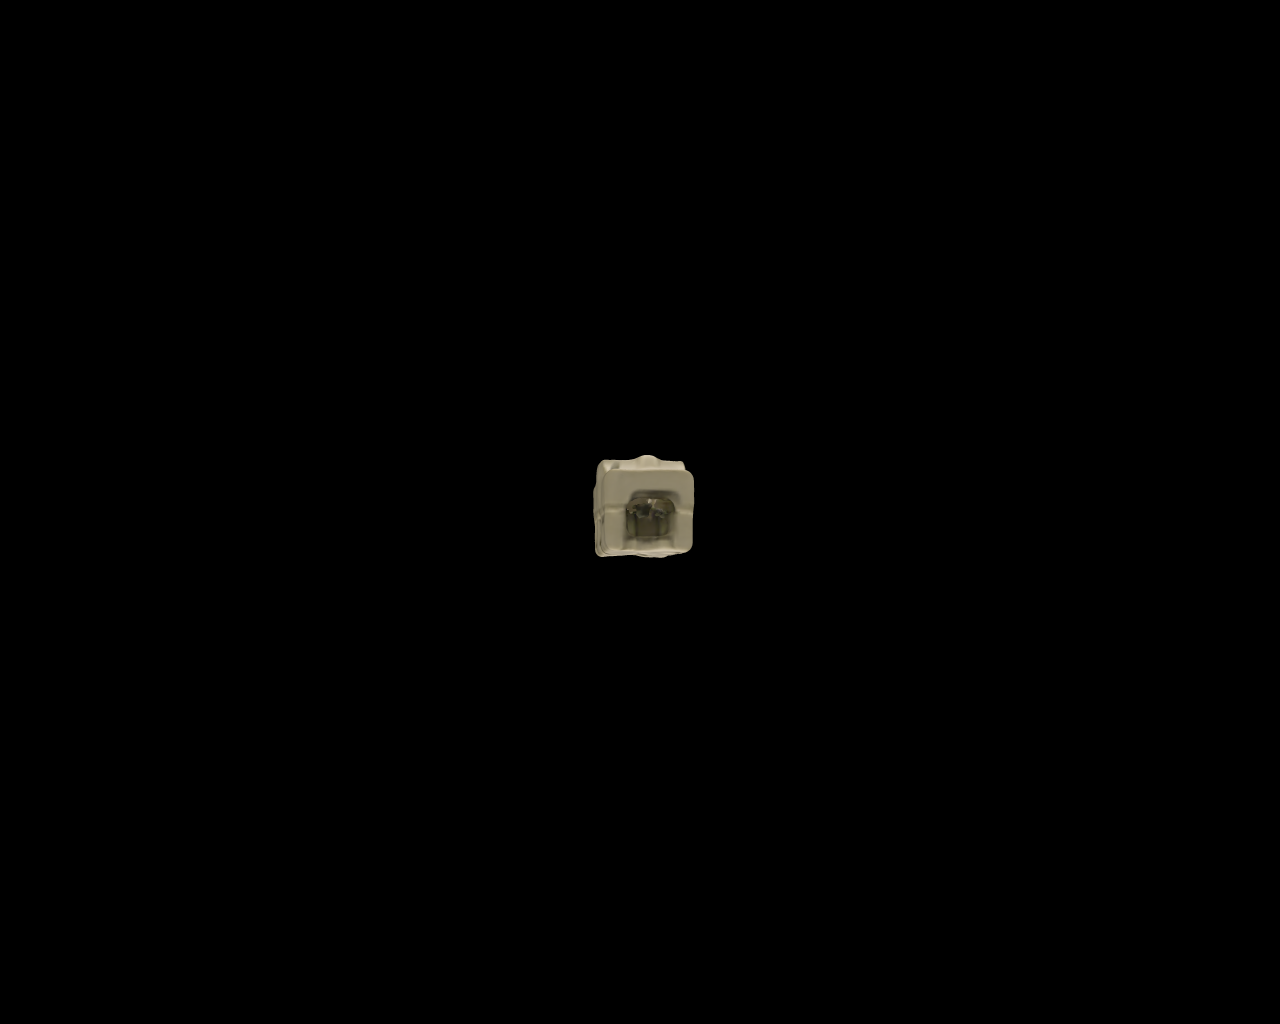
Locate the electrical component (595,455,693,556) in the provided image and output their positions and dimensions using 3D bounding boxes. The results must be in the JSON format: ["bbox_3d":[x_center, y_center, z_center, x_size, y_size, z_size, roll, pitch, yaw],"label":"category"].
[{"bbox_3d":[0.001,-0.003,0.650,0.050,0.055,0.089,1,-4,-7],"label":"electrical component"}]
